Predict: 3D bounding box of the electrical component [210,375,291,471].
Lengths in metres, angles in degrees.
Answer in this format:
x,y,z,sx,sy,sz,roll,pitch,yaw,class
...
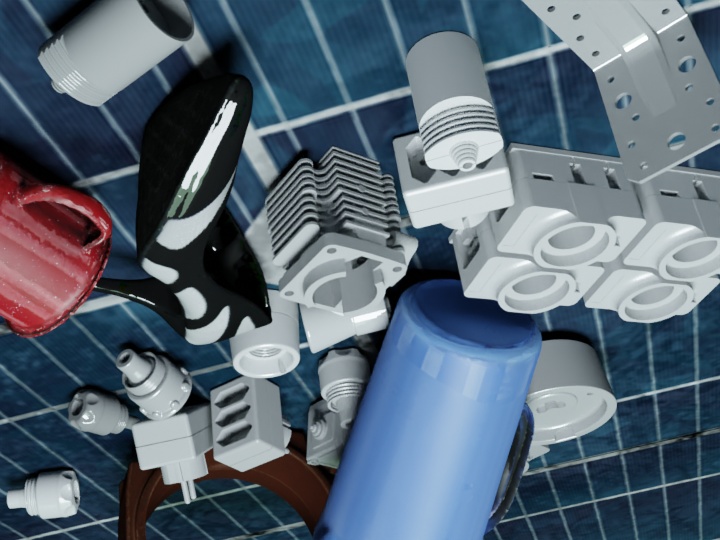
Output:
x,y,z,sx,sy,sz,roll,pitch,yaw,class
-0.085,0.135,0.915,0.047,0.065,0.077,-25,143,23,electrical component

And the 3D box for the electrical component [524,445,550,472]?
x,y,z,sx,sy,sz,roll,pitch,yaw,class
0.127,0.163,1.014,0.089,0.055,0.050,-32,139,31,electrical component

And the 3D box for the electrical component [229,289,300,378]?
x,y,z,sx,sy,sz,roll,pitch,yaw,class
-0.072,0.049,0.808,0.055,0.047,0.055,-6,146,-4,electrical component

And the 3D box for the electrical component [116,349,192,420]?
x,y,z,sx,sy,sz,roll,pitch,yaw,class
-0.166,0.085,0.844,0.048,0.048,0.062,-22,136,19,electrical component

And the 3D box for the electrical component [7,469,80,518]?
x,y,z,sx,sy,sz,roll,pitch,yaw,class
-0.294,0.209,0.998,0.062,0.043,0.043,-5,146,-3,electrical component

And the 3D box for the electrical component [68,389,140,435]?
x,y,z,sx,sy,sz,roll,pitch,yaw,class
-0.210,0.121,0.895,0.035,0.035,0.061,-30,143,29,electrical component

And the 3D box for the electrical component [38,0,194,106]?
x,y,z,sx,sy,sz,roll,pitch,yaw,class
-0.130,-0.116,0.556,0.081,0.043,0.043,-29,141,27,electrical component

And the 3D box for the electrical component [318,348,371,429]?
x,y,z,sx,sy,sz,roll,pitch,yaw,class
-0.011,0.099,0.881,0.043,0.062,0.043,-6,146,-4,electrical component

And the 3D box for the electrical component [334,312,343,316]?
x,y,z,sx,sy,sz,roll,pitch,yaw,class
0.000,0.000,0.758,0.040,0.040,0.078,12,141,-27,electrical component

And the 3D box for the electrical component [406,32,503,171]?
x,y,z,sx,sy,sz,roll,pitch,yaw,class
0.053,-0.089,0.602,0.043,0.081,0.043,-6,146,-4,electrical component

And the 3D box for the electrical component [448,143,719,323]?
x,y,z,sx,sy,sz,roll,pitch,yaw,class
0.172,-0.020,0.749,0.186,0.060,0.105,5,144,-20,electrical component

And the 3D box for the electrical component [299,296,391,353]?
x,y,z,sx,sy,sz,roll,pitch,yaw,class
-0.010,0.033,0.806,0.065,0.044,0.044,-14,146,-1,electrical component

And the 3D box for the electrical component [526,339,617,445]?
x,y,z,sx,sy,sz,roll,pitch,yaw,class
0.159,0.100,0.923,0.108,0.060,0.108,-6,146,-4,electrical component

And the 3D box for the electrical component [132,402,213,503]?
x,y,z,sx,sy,sz,roll,pitch,yaw,class
-0.148,0.155,0.894,0.047,0.075,0.083,-13,178,5,electrical component

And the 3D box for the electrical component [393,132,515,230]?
x,y,z,sx,sy,sz,roll,pitch,yaw,class
0.063,-0.052,0.690,0.066,0.047,0.076,-13,146,7,electrical component

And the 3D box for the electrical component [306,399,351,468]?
x,y,z,sx,sy,sz,roll,pitch,yaw,class
-0.003,0.139,0.942,0.096,0.061,0.062,20,146,-30,electrical component
